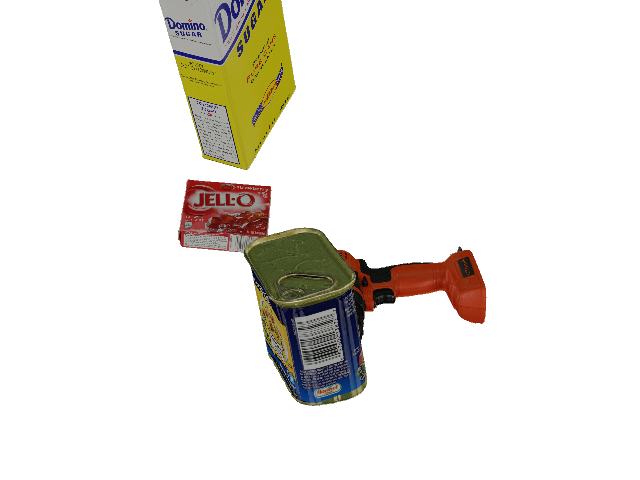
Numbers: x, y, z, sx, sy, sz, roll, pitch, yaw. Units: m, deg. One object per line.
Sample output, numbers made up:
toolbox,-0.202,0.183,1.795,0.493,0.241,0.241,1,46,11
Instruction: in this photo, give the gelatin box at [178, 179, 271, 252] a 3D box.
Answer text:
gelatin box,-0.097,-0.025,1.089,0.089,0.073,0.030,5,-43,-3

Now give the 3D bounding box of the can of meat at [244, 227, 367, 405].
can of meat,-0.009,0.051,0.715,0.057,0.084,0.102,-15,26,-12

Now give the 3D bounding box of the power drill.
power drill,0.091,0.063,1.223,0.187,0.057,0.184,-2,28,-2

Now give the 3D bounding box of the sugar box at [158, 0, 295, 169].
sugar box,-0.062,-0.142,0.753,0.048,0.093,0.176,18,-31,15
